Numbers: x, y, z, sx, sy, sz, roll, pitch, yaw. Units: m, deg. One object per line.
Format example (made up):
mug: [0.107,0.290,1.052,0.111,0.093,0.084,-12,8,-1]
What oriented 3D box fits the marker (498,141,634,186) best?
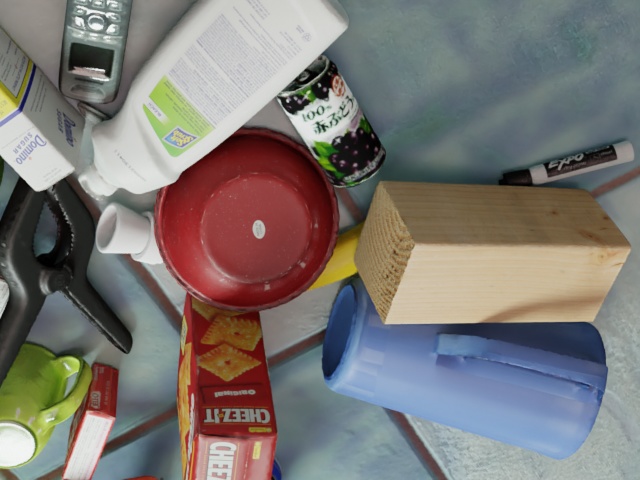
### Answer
marker: [0.219,-0.065,0.955,0.121,0.020,0.020,-15,121,2]

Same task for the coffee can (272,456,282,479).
coffee can: [-0.083,0.281,1.051,0.102,0.140,0.103,-3,121,-5]

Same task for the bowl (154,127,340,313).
bowl: [-0.057,-0.013,0.894,0.162,0.055,0.162,-2,98,-11]

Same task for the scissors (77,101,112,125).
scissors: [-0.129,-0.043,0.926,0.201,0.016,0.096,20,116,-17]

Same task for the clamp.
clamp: [-0.227,0.032,0.924,0.164,0.036,0.210,-11,113,-48]

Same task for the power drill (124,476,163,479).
power drill: [-0.216,0.301,1.058,0.184,0.057,0.188,-9,149,-12]

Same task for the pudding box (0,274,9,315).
pudding box: [-0.321,0.047,0.943,0.113,0.039,0.090,23,116,-21]

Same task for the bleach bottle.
bleach bottle: [-0.100,-0.125,0.844,0.251,0.068,0.102,-39,103,15]

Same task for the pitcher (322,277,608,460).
pitcher: [0.133,0.111,0.980,0.242,0.145,0.149,15,122,-12]

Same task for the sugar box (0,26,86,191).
sugar box: [-0.255,-0.126,0.816,0.048,0.093,0.176,-30,119,11]

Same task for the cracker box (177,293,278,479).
cracker box: [-0.087,0.162,0.937,0.072,0.214,0.164,2,120,-9]

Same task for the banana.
banana: [-0.010,0.015,0.955,0.197,0.037,0.070,-11,135,-9]

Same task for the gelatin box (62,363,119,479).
gelatin box: [-0.217,0.174,1.010,0.030,0.073,0.089,16,118,-15]

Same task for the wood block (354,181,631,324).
wood block: [0.146,0.011,0.924,0.205,0.090,0.091,1,128,-21]
